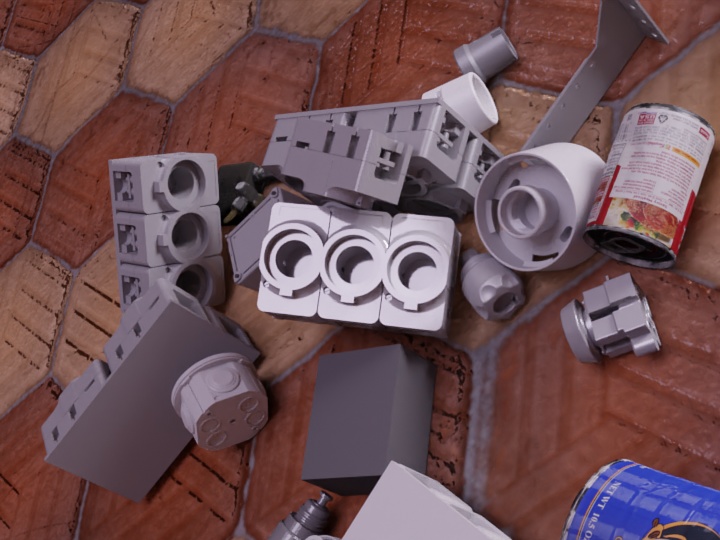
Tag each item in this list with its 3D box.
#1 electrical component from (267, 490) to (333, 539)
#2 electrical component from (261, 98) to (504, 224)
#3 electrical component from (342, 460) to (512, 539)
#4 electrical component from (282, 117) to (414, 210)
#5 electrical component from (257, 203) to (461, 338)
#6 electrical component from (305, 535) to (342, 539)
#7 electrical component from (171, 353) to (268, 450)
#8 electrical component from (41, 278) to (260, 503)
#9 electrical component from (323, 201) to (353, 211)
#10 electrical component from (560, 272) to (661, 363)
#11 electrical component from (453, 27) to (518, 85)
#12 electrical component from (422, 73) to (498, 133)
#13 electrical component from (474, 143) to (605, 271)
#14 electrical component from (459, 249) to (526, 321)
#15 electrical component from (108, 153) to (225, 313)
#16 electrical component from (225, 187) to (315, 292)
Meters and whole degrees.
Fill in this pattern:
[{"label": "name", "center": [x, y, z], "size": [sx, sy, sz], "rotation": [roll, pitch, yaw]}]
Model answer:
[{"label": "electrical component", "center": [-0.048, 0.213, 0.863], "size": [0.040, 0.040, 0.078], "rotation": [34, 91, 46]}, {"label": "electrical component", "center": [0.017, -0.089, 0.932], "size": [0.186, 0.105, 0.060], "rotation": [2, 68, 42]}, {"label": "electrical component", "center": [0.062, 0.214, 0.750], "size": [0.150, 0.062, 0.089], "rotation": [31, 89, 46]}, {"label": "electrical component", "center": [-0.011, -0.081, 0.840], "size": [0.089, 0.050, 0.055], "rotation": [17, 92, 42]}, {"label": "electrical component", "center": [0.000, 0.000, 0.870], "size": [0.150, 0.062, 0.089], "rotation": [6, 80, 12]}, {"label": "electrical component", "center": [-0.025, 0.222, 0.818], "size": [0.048, 0.062, 0.048], "rotation": [-12, 49, 14]}, {"label": "electrical component", "center": [-0.123, 0.117, 0.956], "size": [0.080, 0.080, 0.051], "rotation": [-46, 50, 11]}, {"label": "electrical component", "center": [-0.197, 0.111, 0.999], "size": [0.186, 0.105, 0.060], "rotation": [-51, 34, 6]}, {"label": "electrical component", "center": [-0.019, -0.004, 0.948], "size": [0.054, 0.059, 0.095], "rotation": [25, 84, 46]}, {"label": "electrical component", "center": [0.176, 0.037, 0.764], "size": [0.055, 0.048, 0.066], "rotation": [-23, 53, 21]}, {"label": "electrical component", "center": [0.112, -0.189, 0.954], "size": [0.046, 0.040, 0.040], "rotation": [-30, 50, 19]}, {"label": "electrical component", "center": [0.088, -0.139, 0.936], "size": [0.047, 0.055, 0.055], "rotation": [-26, 52, 24]}, {"label": "electrical component", "center": [0.140, -0.047, 0.825], "size": [0.099, 0.064, 0.099], "rotation": [7, 101, 40]}, {"label": "electrical component", "center": [0.100, 0.008, 0.849], "size": [0.043, 0.043, 0.062], "rotation": [-46, 44, 12]}, {"label": "electrical component", "center": [-0.183, -0.035, 1.042], "size": [0.062, 0.089, 0.150], "rotation": [8, 105, 43]}, {"label": "electrical component", "center": [-0.079, -0.020, 1.015], "size": [0.096, 0.061, 0.061], "rotation": [-41, 47, 28]}]
